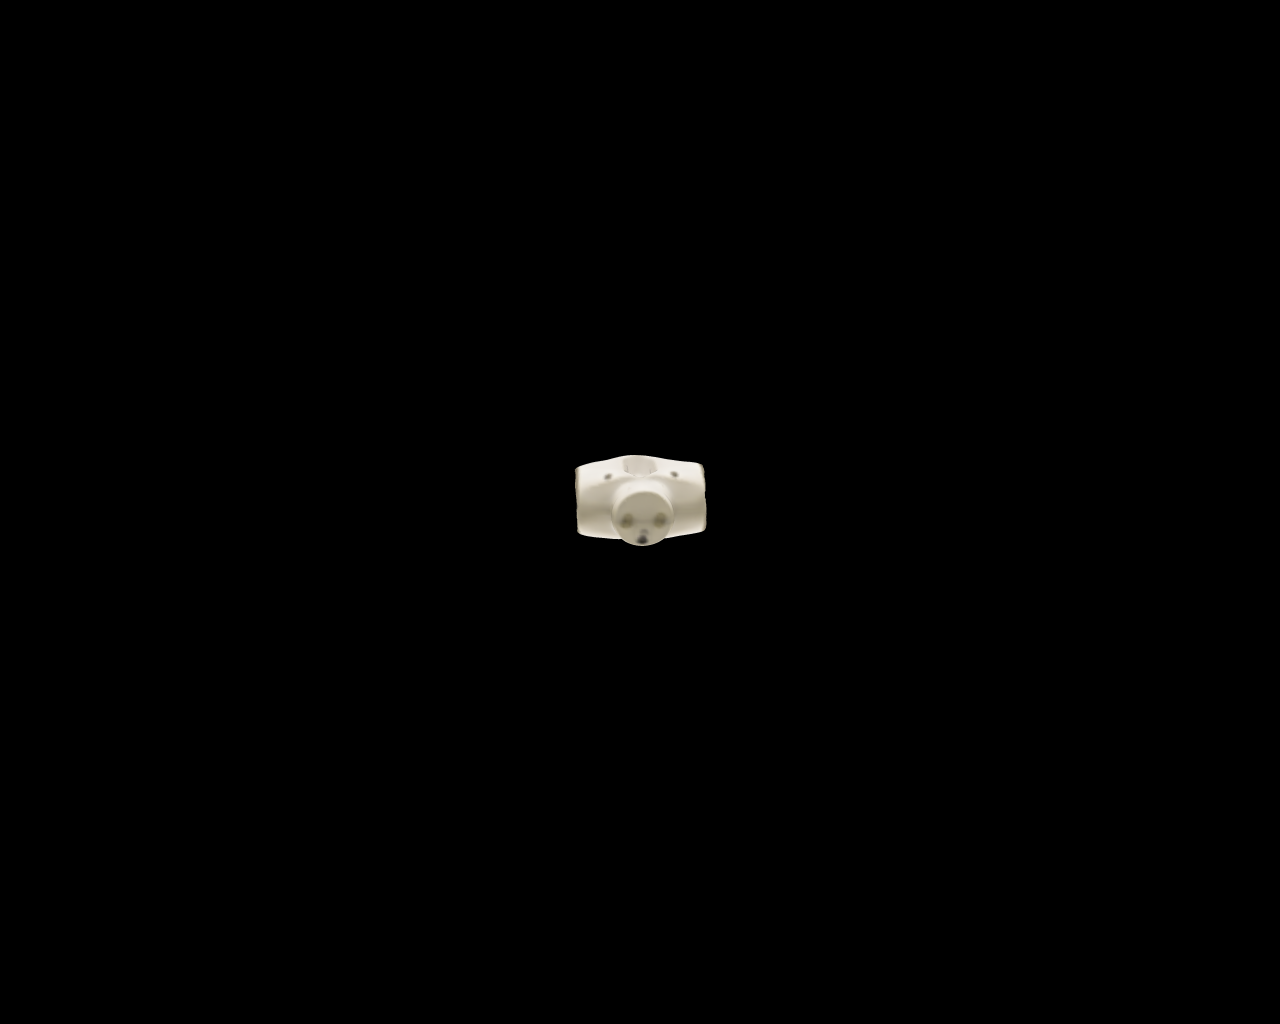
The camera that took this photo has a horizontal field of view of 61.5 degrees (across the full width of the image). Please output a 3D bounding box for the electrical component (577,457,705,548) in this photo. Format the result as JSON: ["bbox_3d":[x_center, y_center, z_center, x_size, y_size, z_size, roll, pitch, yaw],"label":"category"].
[{"bbox_3d":[0.001,-0.003,0.650,0.077,0.043,0.079,-1,20,-2],"label":"electrical component"}]
